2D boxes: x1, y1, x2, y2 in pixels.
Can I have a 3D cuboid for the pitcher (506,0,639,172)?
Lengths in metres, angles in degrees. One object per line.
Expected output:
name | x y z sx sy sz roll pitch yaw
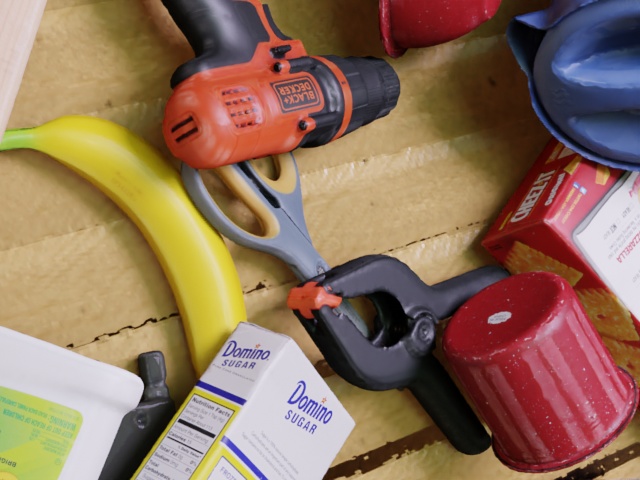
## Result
pitcher | 0.225 -0.166 0.663 0.149 0.145 0.242 45 47 -29

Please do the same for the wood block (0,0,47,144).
wood block | -0.204 -0.047 0.504 0.090 0.090 0.206 20 73 -24

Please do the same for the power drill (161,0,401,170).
power drill | -0.039 -0.138 0.604 0.184 0.057 0.187 -22 86 -51

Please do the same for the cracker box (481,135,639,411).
cracker box | 0.229 0.013 0.718 0.213 0.072 0.164 45 59 -14

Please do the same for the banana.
banana | -0.090 0.001 0.586 0.069 0.037 0.198 -40 99 -7

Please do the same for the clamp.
clamp | 0.057 0.047 0.639 0.171 0.039 0.120 33 60 -36

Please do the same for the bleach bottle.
bleach bottle | -0.172 0.167 0.492 0.102 0.068 0.251 20 78 -4

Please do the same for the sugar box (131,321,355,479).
sugar box | -0.056 0.140 0.556 0.176 0.048 0.093 -57 138 -25

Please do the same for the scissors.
scissors | -0.004 0.001 0.635 0.201 0.016 0.096 41 44 -31

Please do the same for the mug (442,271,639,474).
mug | 0.124 0.067 0.623 0.081 0.093 0.117 57 21 -20

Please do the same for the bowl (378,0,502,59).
bowl | 0.085 -0.182 0.630 0.055 0.162 0.162 16 71 15
